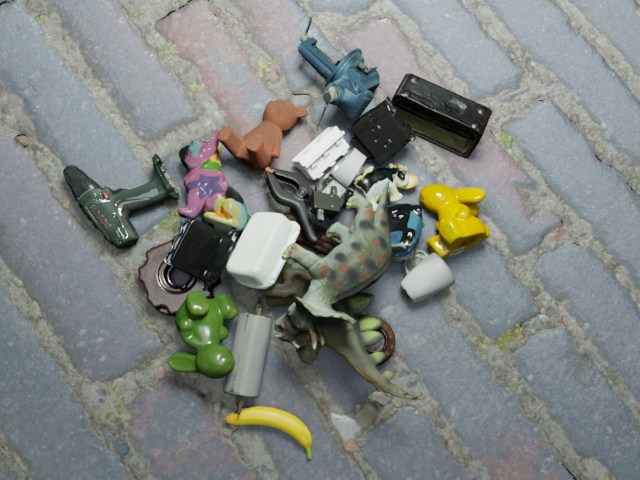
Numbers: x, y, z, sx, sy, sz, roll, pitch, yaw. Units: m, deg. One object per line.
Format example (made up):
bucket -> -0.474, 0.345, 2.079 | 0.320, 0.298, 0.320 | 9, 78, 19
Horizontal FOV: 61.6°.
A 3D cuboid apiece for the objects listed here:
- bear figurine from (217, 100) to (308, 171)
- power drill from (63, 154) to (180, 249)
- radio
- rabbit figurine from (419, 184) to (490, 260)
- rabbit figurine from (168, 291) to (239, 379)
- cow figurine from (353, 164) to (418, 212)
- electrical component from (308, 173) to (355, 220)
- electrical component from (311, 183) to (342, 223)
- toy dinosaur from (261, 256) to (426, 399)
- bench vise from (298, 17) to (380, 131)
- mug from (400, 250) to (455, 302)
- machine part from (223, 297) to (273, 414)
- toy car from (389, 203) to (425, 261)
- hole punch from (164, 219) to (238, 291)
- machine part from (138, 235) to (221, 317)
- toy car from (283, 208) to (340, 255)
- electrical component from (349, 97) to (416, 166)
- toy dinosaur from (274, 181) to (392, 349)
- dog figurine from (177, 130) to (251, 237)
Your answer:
bear figurine -> -0.121, -0.259, 1.223 | 0.120, 0.131, 0.196 | 25, 75, 24
power drill -> -0.436, -0.112, 1.200 | 0.207, 0.086, 0.232 | -29, 82, -12
radio -> 0.274, -0.290, 1.256 | 0.230, 0.131, 0.073 | 24, 75, 2
rabbit figurine -> 0.301, -0.064, 1.219 | 0.162, 0.121, 0.173 | -25, 61, -11
rabbit figurine -> -0.240, 0.211, 1.098 | 0.159, 0.121, 0.170 | -40, 56, 18
cow figurine -> 0.148, -0.134, 1.225 | 0.167, 0.068, 0.098 | -29, 113, -26
electrical component -> 0.015, -0.083, 1.169 | 0.075, 0.047, 0.119 | 35, 56, 2
electrical component -> 0.014, -0.076, 1.123 | 0.063, 0.021, 0.094 | 9, 58, -18
toy dinosaur -> 0.023, 0.163, 1.119 | 0.198, 0.105, 0.472 | -33, 68, -6
bench vise -> 0.030, -0.390, 1.250 | 0.240, 0.129, 0.224 | 44, 54, 5
mug -> 0.227, 0.081, 1.197 | 0.107, 0.080, 0.109 | -35, 74, -5
machine part -> -0.151, 0.242, 1.137 | 0.079, 0.079, 0.243 | 9, 77, -1
toy car -> 0.181, -0.008, 1.194 | 0.109, 0.102, 0.162 | -9, 35, 19
hole punch -> -0.255, 0.024, 1.128 | 0.115, 0.092, 0.142 | 32, 74, -28
machine part -> -0.307, 0.078, 1.177 | 0.179, 0.056, 0.179 | 1, 78, -3
toy car -> -0.003, -0.004, 1.216 | 0.202, 0.053, 0.089 | 26, 74, 4
electrical component -> 0.137, -0.243, 1.240 | 0.134, 0.058, 0.115 | -35, 105, 28
toy dinosaur -> 0.063, 0.042, 1.066 | 0.405, 0.131, 0.192 | -40, 77, -19
dog figurine -> -0.233, -0.130, 1.205 | 0.192, 0.108, 0.219 | 12, 74, 0
